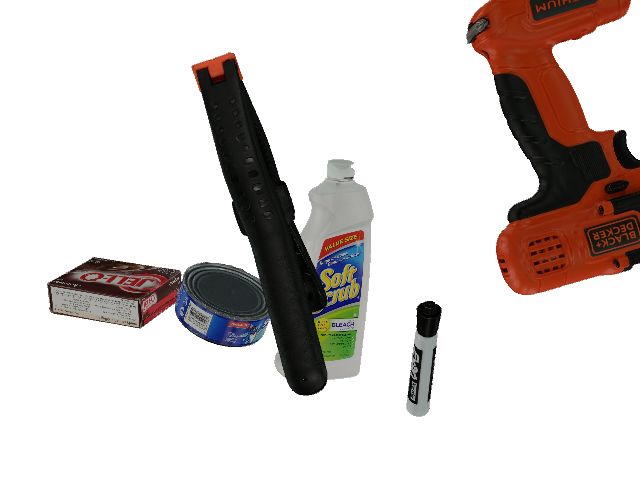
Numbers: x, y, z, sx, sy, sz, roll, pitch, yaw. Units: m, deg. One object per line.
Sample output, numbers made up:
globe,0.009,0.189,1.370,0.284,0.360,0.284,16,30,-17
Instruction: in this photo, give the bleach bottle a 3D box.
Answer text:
bleach bottle,0.006,0.032,1.224,0.102,0.251,0.068,-1,16,-18

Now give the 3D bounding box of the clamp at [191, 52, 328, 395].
clamp,-0.034,-0.018,0.698,0.036,0.210,0.164,-18,7,4

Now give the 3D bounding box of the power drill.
power drill,0.182,-0.074,0.667,0.184,0.187,0.057,-16,-2,-5

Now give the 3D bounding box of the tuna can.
tuna can,-0.085,0.057,0.946,0.086,0.034,0.086,18,26,-9

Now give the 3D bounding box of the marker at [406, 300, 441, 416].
marker,0.081,0.093,0.836,0.020,0.121,0.020,1,42,-1

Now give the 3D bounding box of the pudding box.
pudding box,-0.216,0.054,1.127,0.114,0.039,0.090,6,18,20
